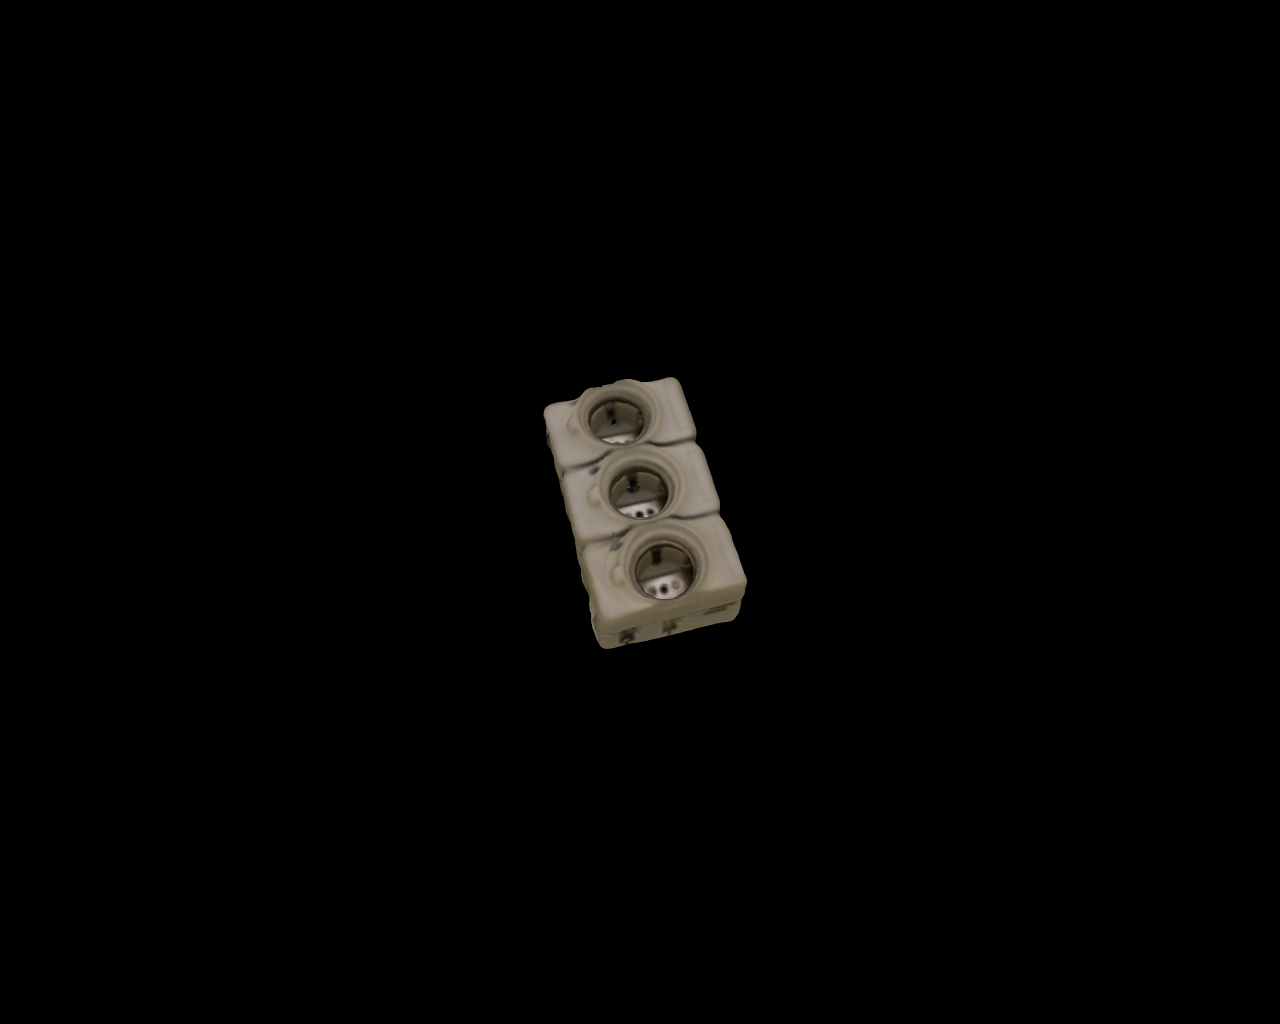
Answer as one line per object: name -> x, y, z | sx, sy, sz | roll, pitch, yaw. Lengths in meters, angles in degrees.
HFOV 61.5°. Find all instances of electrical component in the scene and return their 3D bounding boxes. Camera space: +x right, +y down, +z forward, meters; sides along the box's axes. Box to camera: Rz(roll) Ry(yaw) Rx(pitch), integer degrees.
electrical component -> 0.001, -0.003, 0.650 | 0.089, 0.150, 0.061 | -13, -28, -7
